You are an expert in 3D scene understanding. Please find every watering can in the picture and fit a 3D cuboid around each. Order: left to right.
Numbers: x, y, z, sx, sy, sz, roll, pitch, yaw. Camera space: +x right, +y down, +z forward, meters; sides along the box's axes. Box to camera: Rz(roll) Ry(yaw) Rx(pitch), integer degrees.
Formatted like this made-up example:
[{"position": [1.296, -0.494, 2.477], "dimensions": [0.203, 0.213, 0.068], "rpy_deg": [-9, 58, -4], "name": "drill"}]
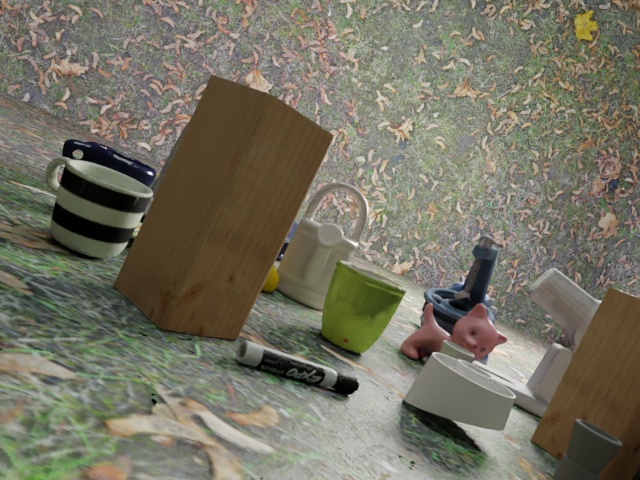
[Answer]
[{"position": [0.010, 0.004, 0.883], "dimensions": [0.101, 0.194, 0.172], "rpy_deg": [24, 3, -22], "name": "watering can"}]

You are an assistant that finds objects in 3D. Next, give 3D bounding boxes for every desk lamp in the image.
[{"position": [0.370, 0.166, 0.886], "dimensions": [0.203, 0.213, 0.118], "rpy_deg": [26, 3, 8], "name": "desk lamp"}]

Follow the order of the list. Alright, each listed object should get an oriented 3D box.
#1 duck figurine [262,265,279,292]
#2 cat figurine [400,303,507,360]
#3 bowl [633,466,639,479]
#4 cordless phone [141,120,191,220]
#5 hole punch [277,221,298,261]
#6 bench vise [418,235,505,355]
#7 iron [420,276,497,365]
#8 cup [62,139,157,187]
[{"position": [-0.085, 0.022, 0.831], "dimensions": [0.078, 0.086, 0.104], "rpy_deg": [24, 3, -28], "name": "duck figurine"}, {"position": [0.200, 0.140, 0.836], "dimensions": [0.127, 0.118, 0.067], "rpy_deg": [27, 3, 22], "name": "cat figurine"}, {"position": [0.431, 0.281, 0.734], "dimensions": [0.167, 0.075, 0.167], "rpy_deg": [26, 3, -1], "name": "bowl"}, {"position": [-0.190, -0.089, 0.912], "dimensions": [0.147, 0.185, 0.094], "rpy_deg": [25, 3, -3], "name": "cordless phone"}, {"position": [-0.098, -0.012, 1.249], "dimensions": [0.108, 0.091, 0.101], "rpy_deg": [26, 3, 3], "name": "hole punch"}, {"position": [0.249, 0.098, 0.997], "dimensions": [0.121, 0.220, 0.208], "rpy_deg": [26, 3, 15], "name": "bench vise"}, {"position": [0.306, 0.159, 1.176], "dimensions": [0.119, 0.141, 0.258], "rpy_deg": [25, 3, -13], "name": "iron"}, {"position": [-0.274, -0.067, 0.712], "dimensions": [0.091, 0.095, 0.118], "rpy_deg": [28, 4, 40], "name": "cup"}]
